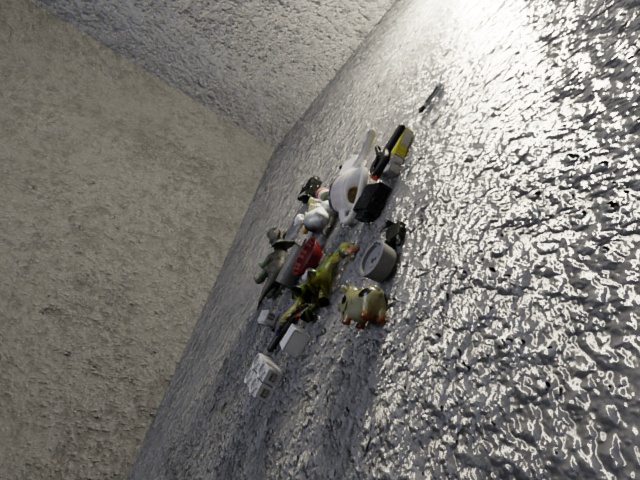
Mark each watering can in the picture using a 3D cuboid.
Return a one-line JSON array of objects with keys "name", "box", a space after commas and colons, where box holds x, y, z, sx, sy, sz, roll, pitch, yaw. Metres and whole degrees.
[{"name": "watering can", "box": [0.121, -0.218, 1.854, 0.223, 0.103, 0.351, 169, 117, -69]}]

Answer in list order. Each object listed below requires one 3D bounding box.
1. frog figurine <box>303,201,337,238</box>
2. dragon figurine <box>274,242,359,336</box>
[{"name": "frog figurine", "box": [0.006, -0.101, 2.008, 0.138, 0.123, 0.159, -27, -44, -84]}, {"name": "dragon figurine", "box": [-0.012, 0.146, 1.731, 0.403, 0.122, 0.247, -46, 5, 34]}]
